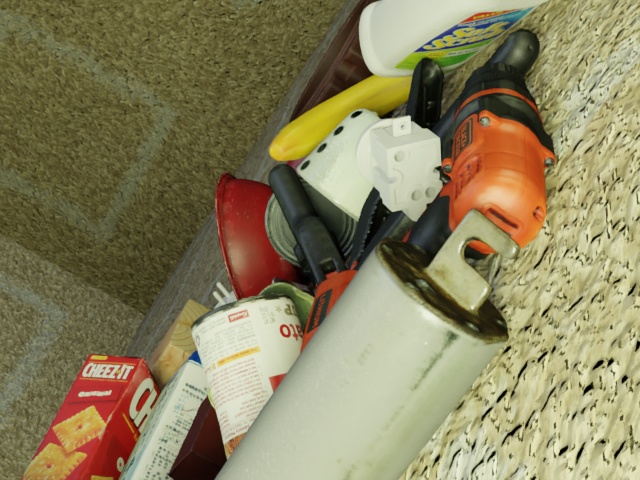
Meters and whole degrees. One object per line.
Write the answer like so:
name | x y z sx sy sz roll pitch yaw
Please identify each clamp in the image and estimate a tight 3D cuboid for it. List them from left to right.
clamp | -0.006 0.001 0.855 0.039 0.120 0.171 -30 12 -4
clamp | 0.072 -0.058 0.787 0.210 0.036 0.165 -62 17 -1

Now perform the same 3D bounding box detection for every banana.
banana | 0.032 -0.120 0.952 0.197 0.037 0.070 -31 -1 -16

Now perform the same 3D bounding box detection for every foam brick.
foam brick | -0.081 0.166 0.881 0.053 0.051 0.078 -50 13 47

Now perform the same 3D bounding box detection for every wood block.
wood block | -0.161 0.179 1.161 0.206 0.090 0.090 -55 9 27

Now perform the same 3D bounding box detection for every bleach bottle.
bleach bottle | 0.112 -0.185 0.812 0.251 0.102 0.068 162 100 -76

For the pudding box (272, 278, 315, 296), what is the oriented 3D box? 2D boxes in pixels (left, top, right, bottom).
pudding box | -0.032 0.084 0.873 0.113 0.039 0.090 -121 48 -82

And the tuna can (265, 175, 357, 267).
tuna can | -0.007 -0.018 0.963 0.086 0.086 0.034 -59 6 0

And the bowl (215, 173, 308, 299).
bowl | -0.050 0.005 1.063 0.055 0.162 0.162 -13 23 11

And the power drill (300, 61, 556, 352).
power drill | 0.063 -0.007 0.626 0.188 0.057 0.184 -55 9 29

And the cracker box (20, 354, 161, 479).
cracker box | -0.202 0.240 0.999 0.213 0.072 0.164 -67 -30 -43

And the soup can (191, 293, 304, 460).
soup can | -0.034 0.092 0.646 0.069 0.068 0.102 -46 57 56

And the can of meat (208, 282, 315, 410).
can of meat | -0.026 0.083 0.727 0.102 0.057 0.084 -61 -17 -5

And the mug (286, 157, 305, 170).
mug | 0.004 -0.068 1.036 0.081 0.093 0.117 -64 27 3
